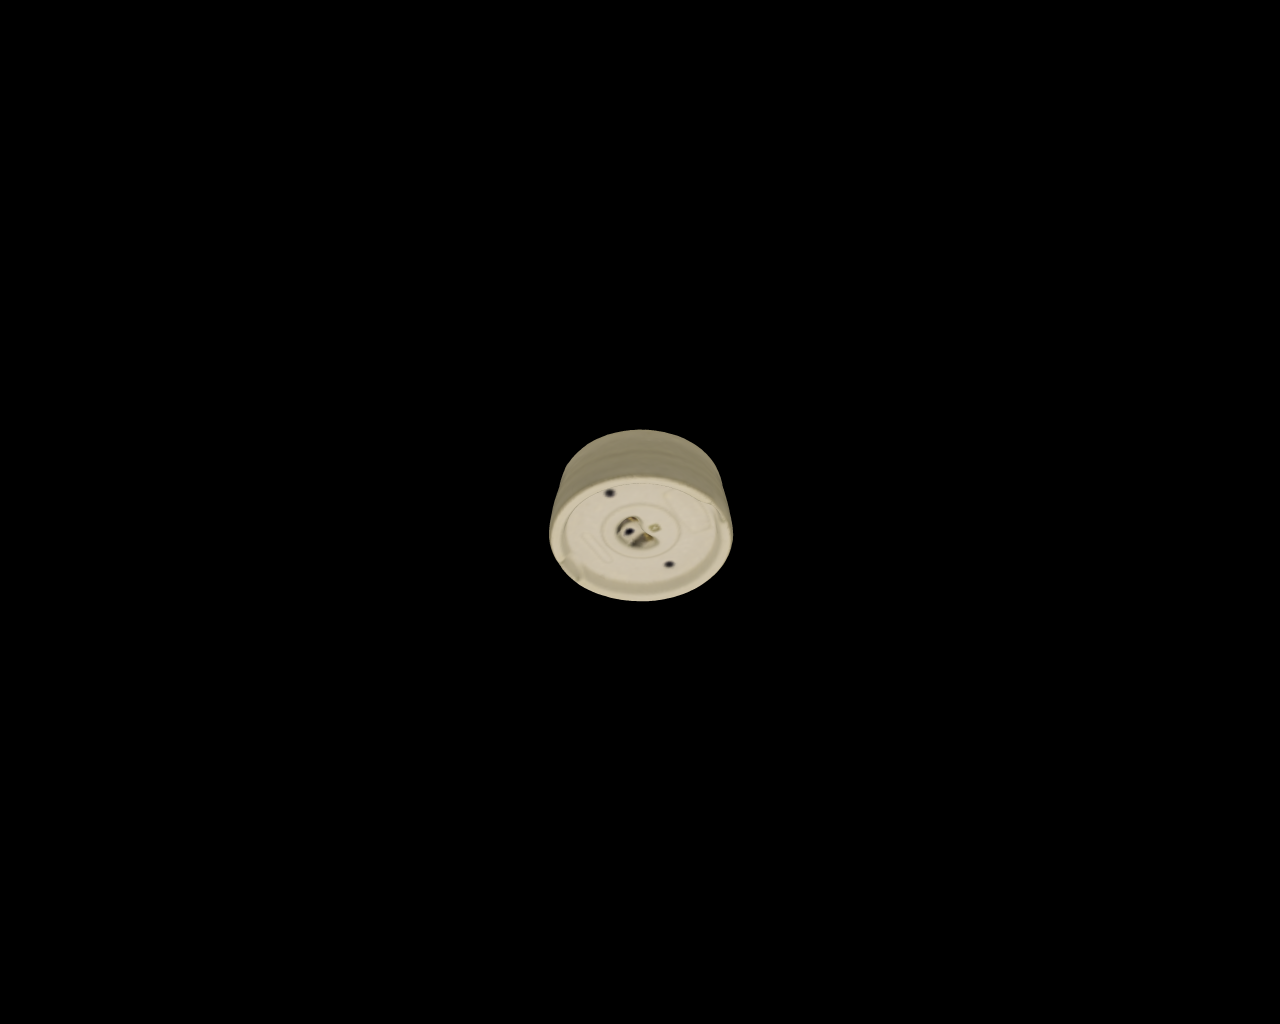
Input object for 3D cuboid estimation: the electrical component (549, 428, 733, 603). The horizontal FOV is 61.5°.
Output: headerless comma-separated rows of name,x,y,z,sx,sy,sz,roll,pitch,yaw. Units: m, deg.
electrical component,0.001,-0.003,0.650,0.108,0.108,0.060,0,45,0
